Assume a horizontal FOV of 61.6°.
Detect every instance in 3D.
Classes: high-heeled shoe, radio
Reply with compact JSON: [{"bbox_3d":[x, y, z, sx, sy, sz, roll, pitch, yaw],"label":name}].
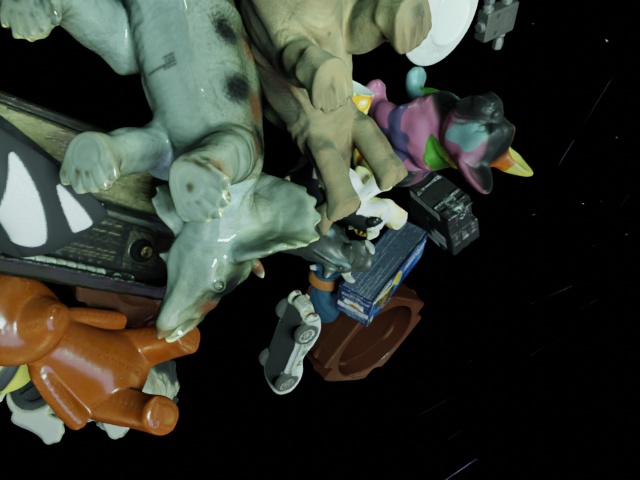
[{"bbox_3d":[-0.205,-0.102,0.321,0.145,0.086,0.248,-11,118,-37],"label":"high-heeled shoe"},{"bbox_3d":[-0.206,-0.032,0.445,0.229,0.073,0.131,18,93,-41],"label":"radio"}]

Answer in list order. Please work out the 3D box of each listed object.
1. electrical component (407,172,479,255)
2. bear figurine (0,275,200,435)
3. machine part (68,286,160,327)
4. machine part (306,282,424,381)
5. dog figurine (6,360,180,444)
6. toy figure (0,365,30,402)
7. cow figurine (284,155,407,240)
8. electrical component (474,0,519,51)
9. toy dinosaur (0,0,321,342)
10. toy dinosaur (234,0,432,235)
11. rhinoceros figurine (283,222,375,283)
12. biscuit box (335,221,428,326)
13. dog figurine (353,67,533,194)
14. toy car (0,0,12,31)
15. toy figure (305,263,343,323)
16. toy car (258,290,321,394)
[{"bbox_3d":[0.197,-0.043,0.868,0.058,0.115,0.134,-36,145,-5],"label":"electrical component"},{"bbox_3d":[-0.220,0.089,0.482,0.132,0.120,0.195,-8,139,22],"label":"bear figurine"},{"bbox_3d":[-0.190,0.025,0.595,0.179,0.056,0.179,-27,141,-25],"label":"machine part"},{"bbox_3d":[0.078,0.157,0.983,0.201,0.087,0.201,14,116,-53],"label":"machine part"},{"bbox_3d":[-0.271,0.180,0.658,0.190,0.172,0.121,103,2,-73],"label":"dog figurine"},{"bbox_3d":[-0.337,0.091,0.488,0.089,0.082,0.180,-29,139,-1],"label":"toy figure"},{"bbox_3d":[0.036,-0.051,0.672,0.167,0.068,0.098,43,82,-24],"label":"cow figurine"},{"bbox_3d":[0.236,-0.295,0.724,0.063,0.021,0.093,-30,144,-19],"label":"electrical component"},{"bbox_3d":[-0.100,-0.125,0.387,0.131,0.404,0.192,-9,-174,16],"label":"toy dinosaur"},{"bbox_3d":[-0.016,-0.174,0.434,0.105,0.199,0.470,-30,145,-22],"label":"toy dinosaur"},{"bbox_3d":[-0.001,-0.002,0.712,0.190,0.112,0.073,22,107,-45],"label":"rhinoceros figurine"},{"bbox_3d":[0.103,0.045,0.853,0.203,0.063,0.059,-44,153,-40],"label":"biscuit box"},{"bbox_3d":[0.143,-0.108,0.655,0.108,0.219,0.191,-18,137,-28],"label":"dog figurine"},{"bbox_3d":[-0.237,-0.209,0.303,0.089,0.053,0.201,-7,133,-14],"label":"toy car"},{"bbox_3d":[0.009,0.069,0.843,0.064,0.058,0.154,-21,139,-23],"label":"toy figure"},{"bbox_3d":[-0.049,0.169,0.875,0.056,0.074,0.201,-7,132,-37],"label":"toy car"}]
